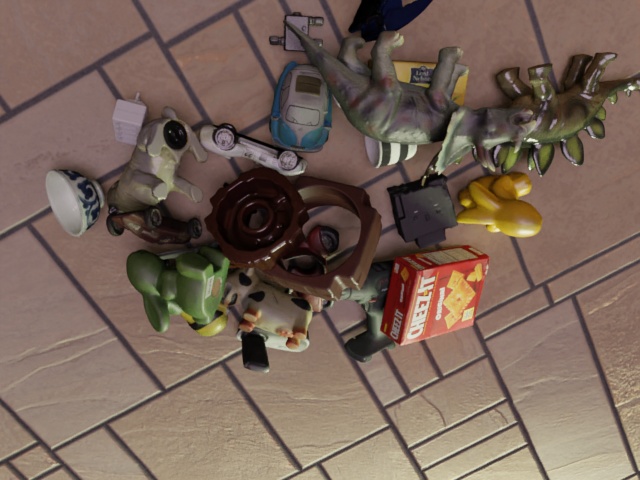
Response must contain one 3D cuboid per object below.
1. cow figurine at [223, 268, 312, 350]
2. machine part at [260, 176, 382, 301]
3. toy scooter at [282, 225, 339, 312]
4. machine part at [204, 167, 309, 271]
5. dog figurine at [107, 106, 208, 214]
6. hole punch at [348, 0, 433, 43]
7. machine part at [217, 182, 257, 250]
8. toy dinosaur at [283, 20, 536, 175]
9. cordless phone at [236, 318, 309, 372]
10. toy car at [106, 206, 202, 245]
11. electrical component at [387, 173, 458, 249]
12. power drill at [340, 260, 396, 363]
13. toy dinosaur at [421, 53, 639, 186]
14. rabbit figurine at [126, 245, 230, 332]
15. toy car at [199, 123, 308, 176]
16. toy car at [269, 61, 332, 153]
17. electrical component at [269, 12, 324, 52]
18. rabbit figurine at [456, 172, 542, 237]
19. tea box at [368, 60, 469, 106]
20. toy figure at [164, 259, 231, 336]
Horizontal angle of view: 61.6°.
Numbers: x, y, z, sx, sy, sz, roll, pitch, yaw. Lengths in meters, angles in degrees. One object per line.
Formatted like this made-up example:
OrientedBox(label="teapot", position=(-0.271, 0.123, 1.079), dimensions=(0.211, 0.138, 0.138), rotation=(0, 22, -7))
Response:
OrientedBox(label="cow figurine", position=(-0.107, 0.114, 1.023), dimensions=(0.195, 0.127, 0.085), rotation=(22, 136, -2))
OrientedBox(label="machine part", position=(-0.002, -0.003, 0.966), dimensions=(0.201, 0.087, 0.201), rotation=(14, 74, 21))
OrientedBox(label="toy scooter", position=(-0.034, 0.057, 1.060), dimensions=(0.135, 0.075, 0.183), rotation=(1, 110, -5))
OrientedBox(label="machine part", position=(-0.106, -0.035, 0.925), dimensions=(0.179, 0.179, 0.056), rotation=(-23, 157, 1))
OrientedBox(label="dog figurine", position=(-0.302, -0.128, 0.925), dimensions=(0.121, 0.191, 0.172), rotation=(18, 74, -51))
OrientedBox(label="hole punch", position=(0.115, -0.376, 0.885), dimensions=(0.092, 0.142, 0.115), rotation=(28, 94, -21))
OrientedBox(label="machine part", position=(-0.160, -0.035, 1.005), dimensions=(0.084, 0.039, 0.138), rotation=(11, 82, -22))
OrientedBox(label="toy dinosaur", position=(0.126, -0.219, 0.866), dimensions=(0.405, 0.131, 0.192), rotation=(11, 91, -1))
OrientedBox(label="cordless phone", position=(-0.088, 0.208, 1.052), dimensions=(0.146, 0.184, 0.088), rotation=(15, 104, -13))
OrientedBox(label="toy car", position=(-0.285, -0.019, 0.938), dimensions=(0.089, 0.202, 0.053), rotation=(-6, 83, 14))
OrientedBox(label="electrical component", position=(0.205, -0.054, 1.059), dimensions=(0.115, 0.058, 0.134), rotation=(-19, 112, 2))
OrientedBox(label="power drill", position=(0.090, 0.139, 1.079), dimensions=(0.232, 0.086, 0.207), rotation=(-18, 118, -30))
OrientedBox(label="toy dinosaur", position=(0.394, -0.219, 0.977), dimensions=(0.472, 0.105, 0.198), rotation=(-14, 104, -5))
OrientedBox(label="rabbit figurine", position=(-0.259, 0.074, 0.950), dimensions=(0.170, 0.121, 0.159), rotation=(14, 113, 12))
OrientedBox(label="toy car", position=(-0.117, -0.160, 0.963), dimensions=(0.202, 0.074, 0.056), rotation=(18, 104, -14))
OrientedBox(label="toy car", position=(-0.024, -0.235, 0.910), dimensions=(0.109, 0.103, 0.161), rotation=(10, 81, -10))
OrientedBox(label="electrical component", position=(-0.041, -0.357, 0.924), dimensions=(0.094, 0.021, 0.063), rotation=(-1, 111, -7))
OrientedBox(label="rabbit figurine", position=(0.344, -0.064, 1.013), dimensions=(0.162, 0.173, 0.121), rotation=(11, 113, -17))
OrientedBox(label="tea box", position=(0.171, -0.269, 0.963), dimensions=(0.170, 0.068, 0.098), rotation=(-1, 111, -7))
OrientedBox(label="toy figure", position=(-0.255, 0.112, 1.047), dimensions=(0.180, 0.082, 0.089), rotation=(41, 98, -22))
